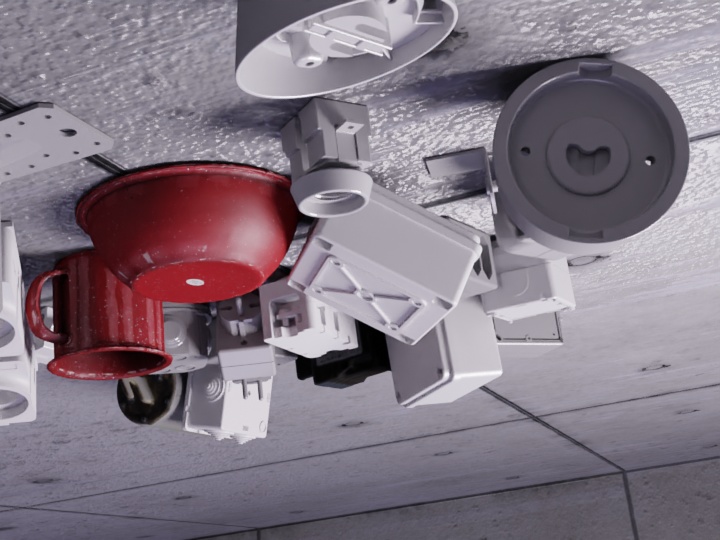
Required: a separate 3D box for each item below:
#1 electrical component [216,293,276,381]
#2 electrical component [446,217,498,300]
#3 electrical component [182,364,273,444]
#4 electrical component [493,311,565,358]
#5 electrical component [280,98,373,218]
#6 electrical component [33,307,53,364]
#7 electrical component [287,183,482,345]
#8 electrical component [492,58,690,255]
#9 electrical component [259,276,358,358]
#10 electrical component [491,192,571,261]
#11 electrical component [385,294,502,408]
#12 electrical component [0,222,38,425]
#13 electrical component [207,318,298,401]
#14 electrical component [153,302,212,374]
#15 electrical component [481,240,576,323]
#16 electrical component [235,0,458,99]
[{"bbox_3d":[-0.101,0.045,0.928,0.047,0.065,0.076,-6,133,-2],"label":"electrical component"},{"bbox_3d":[0.058,-0.003,0.856,0.077,0.047,0.066,-19,159,32],"label":"electrical component"},{"bbox_3d":[-0.131,0.124,1.091,0.048,0.099,0.100,-1,166,27],"label":"electrical component"},{"bbox_3d":[0.146,0.049,1.020,0.096,0.061,0.061,2,160,-25],"label":"electrical component"},{"bbox_3d":[-0.018,-0.064,0.631,0.048,0.055,0.066,5,159,-31],"label":"electrical component"},{"bbox_3d":[-0.263,0.062,0.940,0.066,0.048,0.055,-22,149,38],"label":"electrical component"},{"bbox_3d":[0.014,-0.005,0.753,0.109,0.056,0.108,26,157,-4],"label":"electrical component"},{"bbox_3d":[0.129,-0.060,0.622,0.108,0.108,0.060,-8,168,2],"label":"electrical component"},{"bbox_3d":[-0.044,0.037,0.923,0.050,0.055,0.089,-15,160,21],"label":"electrical component"},{"bbox_3d":[0.139,-0.046,0.744,0.059,0.053,0.095,8,157,-37],"label":"electrical component"},{"bbox_3d":[0.068,0.055,0.937,0.056,0.108,0.109,-2,161,-22],"label":"electrical component"},{"bbox_3d":[-0.296,0.050,0.778,0.105,0.060,0.186,-3,144,-13],"label":"electrical component"},{"bbox_3d":[-0.104,0.086,1.020,0.083,0.075,0.047,12,154,-44],"label":"electrical component"},{"bbox_3d":[-0.171,0.060,0.955,0.080,0.051,0.080,-6,162,-2],"label":"electrical component"},{"bbox_3d":[0.140,0.007,0.904,0.062,0.061,0.096,-14,168,20],"label":"electrical component"},{"bbox_3d":[-0.008,-0.113,0.472,0.099,0.064,0.099,-6,162,-2],"label":"electrical component"}]
